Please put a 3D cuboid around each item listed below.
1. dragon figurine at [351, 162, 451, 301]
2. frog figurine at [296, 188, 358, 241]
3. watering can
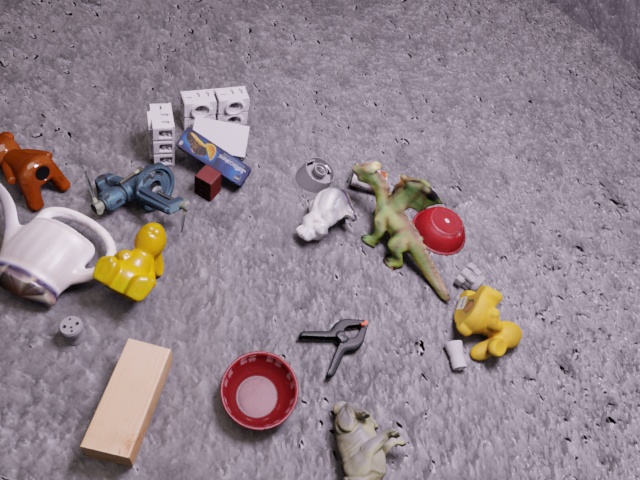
[{"bbox_3d":[0.227,-0.049,1.319,0.124,0.237,0.414,-32,66,-36],"label":"dragon figurine"},{"bbox_3d":[0.004,-0.068,1.349,0.160,0.120,0.139,-19,29,-16],"label":"frog figurine"},{"bbox_3d":[-0.629,0.008,1.127,0.348,0.102,0.229,26,53,0],"label":"watering can"}]
